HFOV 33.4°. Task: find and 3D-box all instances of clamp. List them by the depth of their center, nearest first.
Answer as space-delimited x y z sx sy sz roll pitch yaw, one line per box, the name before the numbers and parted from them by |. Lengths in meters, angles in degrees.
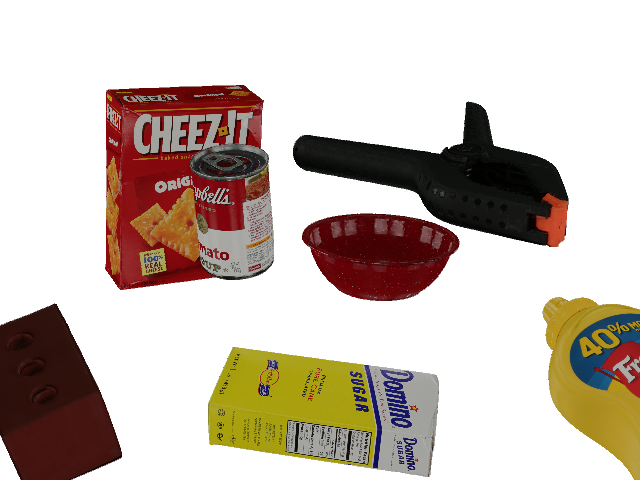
clamp | 0.086 -0.046 0.726 0.164 0.036 0.210 -12 28 -19

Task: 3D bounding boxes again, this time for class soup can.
soup can | -0.076 -0.025 0.937 0.068 0.102 0.068 -2 30 1

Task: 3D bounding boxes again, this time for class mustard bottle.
mustard bottle | 0.189 0.087 0.618 0.096 0.058 0.192 -18 33 -17

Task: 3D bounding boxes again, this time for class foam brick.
foam brick | -0.146 0.083 0.561 0.053 0.051 0.078 -23 42 -18

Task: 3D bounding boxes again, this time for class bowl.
bowl | 0.061 0.021 1.099 0.162 0.055 0.162 1 18 -1

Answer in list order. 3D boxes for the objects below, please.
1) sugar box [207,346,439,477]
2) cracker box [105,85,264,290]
sugar box | 0.005 0.134 0.855 0.176 0.048 0.093 4 25 7
cracker box | -0.153 -0.060 1.193 0.164 0.214 0.072 -6 25 -26
